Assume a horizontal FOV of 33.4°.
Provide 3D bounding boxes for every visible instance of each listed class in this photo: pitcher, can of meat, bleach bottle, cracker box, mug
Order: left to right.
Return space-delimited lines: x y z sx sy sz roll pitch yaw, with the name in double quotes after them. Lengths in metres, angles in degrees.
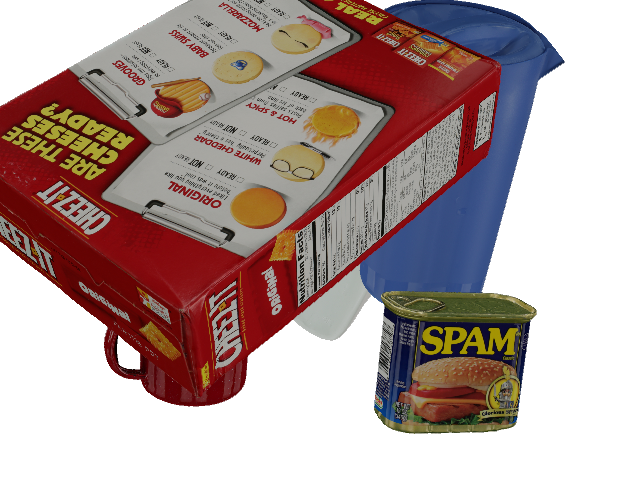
-0.105 0.074 0.802 0.117 0.081 0.093 -9 24 -31 "mug"
-0.041 -0.045 0.528 0.164 0.072 0.213 32 55 30 "cracker box"
0.054 0.006 1.068 0.068 0.103 0.250 34 28 9 "bleach bottle"
0.086 -0.063 0.863 0.149 0.243 0.144 26 37 29 "pitcher"
0.089 0.082 0.720 0.102 0.084 0.057 2 11 -17 "can of meat"
